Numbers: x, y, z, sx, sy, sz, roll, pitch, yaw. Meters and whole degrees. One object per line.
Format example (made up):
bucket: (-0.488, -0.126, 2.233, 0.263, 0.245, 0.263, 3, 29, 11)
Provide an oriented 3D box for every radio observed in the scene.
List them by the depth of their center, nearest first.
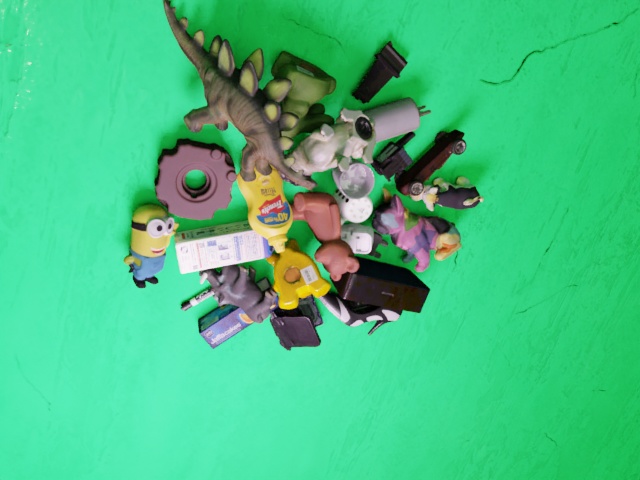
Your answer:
radio: (0.143, 0.105, 1.328, 0.229, 0.131, 0.073, 14, 107, -23)

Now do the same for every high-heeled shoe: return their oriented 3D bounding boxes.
high-heeled shoe: (0.112, 0.152, 1.370, 0.248, 0.086, 0.145, 37, 95, -32)

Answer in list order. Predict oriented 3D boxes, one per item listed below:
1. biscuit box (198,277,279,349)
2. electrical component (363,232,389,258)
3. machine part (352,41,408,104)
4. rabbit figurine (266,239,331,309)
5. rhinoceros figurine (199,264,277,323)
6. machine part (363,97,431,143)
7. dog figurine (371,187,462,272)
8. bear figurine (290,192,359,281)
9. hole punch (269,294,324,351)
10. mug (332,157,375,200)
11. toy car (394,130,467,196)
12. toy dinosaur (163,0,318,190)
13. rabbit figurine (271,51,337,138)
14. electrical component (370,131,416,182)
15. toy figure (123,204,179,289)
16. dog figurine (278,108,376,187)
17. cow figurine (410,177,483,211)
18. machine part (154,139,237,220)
biscuit box: (-0.193, 0.174, 1.287, 0.203, 0.059, 0.062, -33, 118, -2)
electrical component: (0.124, 0.009, 1.343, 0.094, 0.021, 0.063, 24, 103, -26)
machine part: (0.129, -0.359, 1.180, 0.139, 0.039, 0.084, -48, 123, 3)
rabbit figurine: (-0.061, 0.087, 1.254, 0.122, 0.173, 0.162, -34, 74, -3)
rhinoceros figurine: (-0.188, 0.111, 1.224, 0.190, 0.073, 0.112, 37, 96, 4)
machine part: (0.132, -0.259, 1.201, 0.243, 0.079, 0.079, -20, 117, -8)
dog figurine: (0.230, -0.041, 1.311, 0.191, 0.109, 0.219, -31, 115, -3)
bear figurine: (0.001, -0.004, 1.210, 0.132, 0.120, 0.196, -6, 78, -32)
hole punch: (-0.055, 0.201, 1.338, 0.116, 0.092, 0.142, -6, 129, 19)
mug: (0.061, -0.153, 1.206, 0.081, 0.107, 0.109, -31, 114, -5)
toy car: (0.263, -0.180, 1.271, 0.202, 0.089, 0.053, -43, 118, 1)
toy dinosaur: (-0.166, -0.276, 1.038, 0.471, 0.105, 0.198, 44, 125, -3)
rabbit figurine: (-0.050, -0.284, 1.129, 0.159, 0.121, 0.170, 11, 126, -30)
electrical component: (0.179, -0.196, 1.246, 0.119, 0.075, 0.047, -42, 118, -1)
toy figure: (-0.370, 0.011, 1.148, 0.089, 0.082, 0.180, 22, 114, 4)
dog figurine: (0.012, -0.192, 1.133, 0.172, 0.191, 0.121, -23, 97, -36)
cow figurine: (0.308, -0.105, 1.313, 0.167, 0.098, 0.068, -5, 119, -17)
machine part: (-0.264, -0.126, 1.139, 0.179, 0.056, 0.179, -6, 114, -14)
